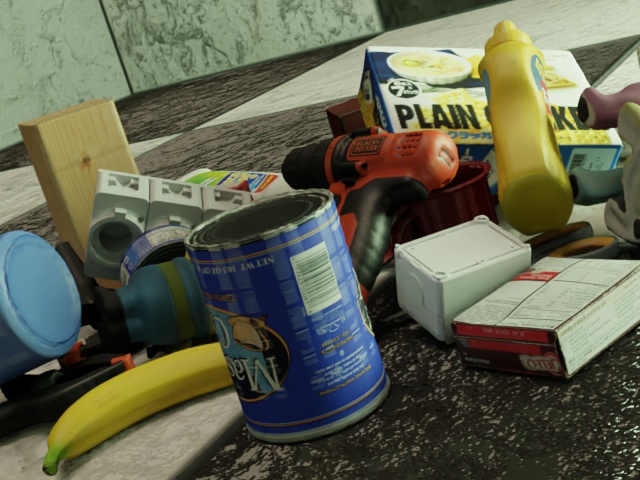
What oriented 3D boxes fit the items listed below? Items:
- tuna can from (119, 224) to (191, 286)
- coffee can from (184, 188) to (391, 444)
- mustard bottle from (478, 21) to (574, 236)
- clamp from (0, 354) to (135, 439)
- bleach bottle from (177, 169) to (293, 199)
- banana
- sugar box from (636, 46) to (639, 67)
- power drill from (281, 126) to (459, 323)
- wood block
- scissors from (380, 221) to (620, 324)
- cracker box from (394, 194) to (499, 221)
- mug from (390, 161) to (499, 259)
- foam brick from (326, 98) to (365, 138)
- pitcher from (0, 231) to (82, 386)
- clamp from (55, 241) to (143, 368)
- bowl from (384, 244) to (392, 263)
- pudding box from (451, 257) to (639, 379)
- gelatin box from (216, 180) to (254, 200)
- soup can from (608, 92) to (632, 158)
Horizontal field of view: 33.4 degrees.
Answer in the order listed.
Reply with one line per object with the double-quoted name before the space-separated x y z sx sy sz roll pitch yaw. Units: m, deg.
"tuna can" -0.137 0.029 0.968 0.086 0.086 0.034 -22 40 -17
"coffee can" -0.021 0.049 0.712 0.103 0.140 0.103 -16 15 4
"mustard bottle" 0.168 -0.106 0.895 0.058 0.096 0.191 -13 58 15
"clamp" -0.220 0.124 0.870 0.171 0.039 0.120 -17 20 10
"bleach bottle" -0.080 -0.049 1.291 0.251 0.068 0.102 0 23 42
"banana" -0.122 0.118 0.792 0.197 0.037 0.070 -26 35 -25
"sugar box" 0.371 -0.148 1.074 0.048 0.093 0.176 -16 14 1
"power drill" 0.009 -0.006 0.855 0.185 0.057 0.187 -2 58 48
"wood block" -0.242 -0.041 1.159 0.090 0.206 0.090 -23 16 -22
"scissors" 0.151 0.029 0.833 0.201 0.016 0.096 -26 17 -28
"cracker box" 0.102 -0.069 1.134 0.163 0.072 0.214 -29 19 -35
"mug" 0.101 -0.009 0.897 0.093 0.081 0.117 -2 21 44
"foam brick" 0.043 -0.120 1.137 0.053 0.051 0.078 -19 16 -5
"pitcher" -0.322 0.090 0.874 0.243 0.149 0.144 -22 -3 20
"clamp" -0.209 0.061 1.009 0.164 0.036 0.209 12 26 9
"bowl" -0.007 0.001 1.036 0.162 0.055 0.162 -16 14 4
"pudding box" 0.157 0.049 0.711 0.113 0.039 0.090 -30 20 -34
"gelatin box" -0.113 -0.024 1.212 0.089 0.073 0.030 -8 19 29
"soup can" 0.296 -0.116 1.090 0.102 0.068 0.068 -2 21 45
